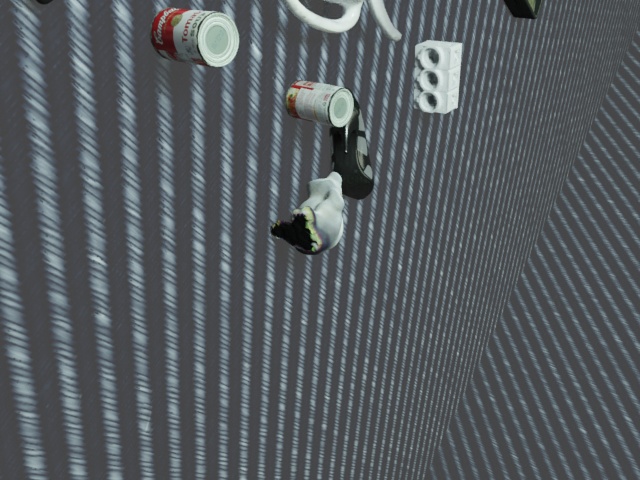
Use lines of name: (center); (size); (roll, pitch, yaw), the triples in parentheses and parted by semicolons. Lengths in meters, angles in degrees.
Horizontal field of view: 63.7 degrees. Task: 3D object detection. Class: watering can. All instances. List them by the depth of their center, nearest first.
watering can: (0.050, -0.455, 0.855); (0.349, 0.105, 0.222); (-10, 114, -50)

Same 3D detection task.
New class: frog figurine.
frog figurine: (0.003, -0.050, 0.986); (0.162, 0.123, 0.134); (-44, 171, -44)
